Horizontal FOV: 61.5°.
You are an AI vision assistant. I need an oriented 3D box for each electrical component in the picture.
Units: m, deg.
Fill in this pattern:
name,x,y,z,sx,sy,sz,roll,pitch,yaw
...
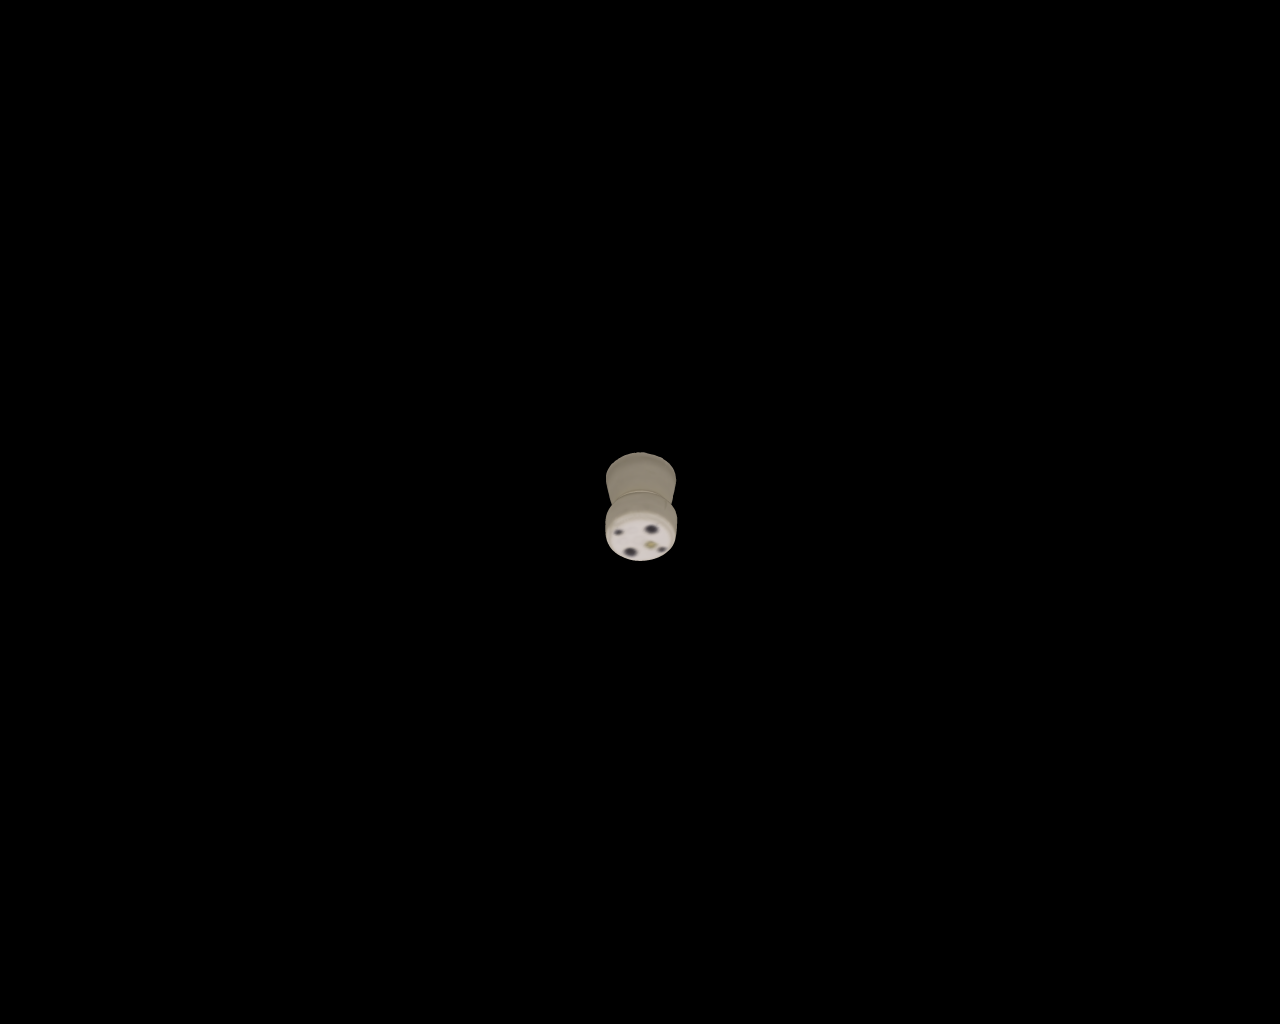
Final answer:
name,x,y,z,sx,sy,sz,roll,pitch,yaw
electrical component,0.001,-0.003,0.650,0.045,0.044,0.055,0,45,0
